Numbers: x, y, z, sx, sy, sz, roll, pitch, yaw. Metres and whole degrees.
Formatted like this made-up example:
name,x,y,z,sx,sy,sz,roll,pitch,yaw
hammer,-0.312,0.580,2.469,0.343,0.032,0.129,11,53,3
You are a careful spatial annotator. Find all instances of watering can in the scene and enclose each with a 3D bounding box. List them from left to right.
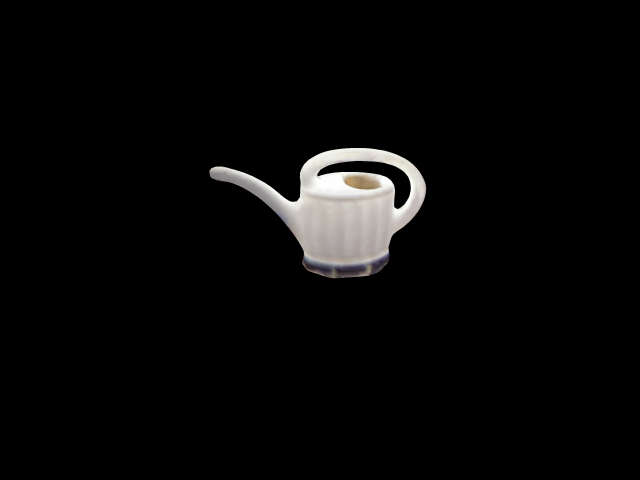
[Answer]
name,x,y,z,sx,sy,sz,roll,pitch,yaw
watering can,0.003,-0.043,0.850,0.348,0.220,0.106,-4,27,-7
